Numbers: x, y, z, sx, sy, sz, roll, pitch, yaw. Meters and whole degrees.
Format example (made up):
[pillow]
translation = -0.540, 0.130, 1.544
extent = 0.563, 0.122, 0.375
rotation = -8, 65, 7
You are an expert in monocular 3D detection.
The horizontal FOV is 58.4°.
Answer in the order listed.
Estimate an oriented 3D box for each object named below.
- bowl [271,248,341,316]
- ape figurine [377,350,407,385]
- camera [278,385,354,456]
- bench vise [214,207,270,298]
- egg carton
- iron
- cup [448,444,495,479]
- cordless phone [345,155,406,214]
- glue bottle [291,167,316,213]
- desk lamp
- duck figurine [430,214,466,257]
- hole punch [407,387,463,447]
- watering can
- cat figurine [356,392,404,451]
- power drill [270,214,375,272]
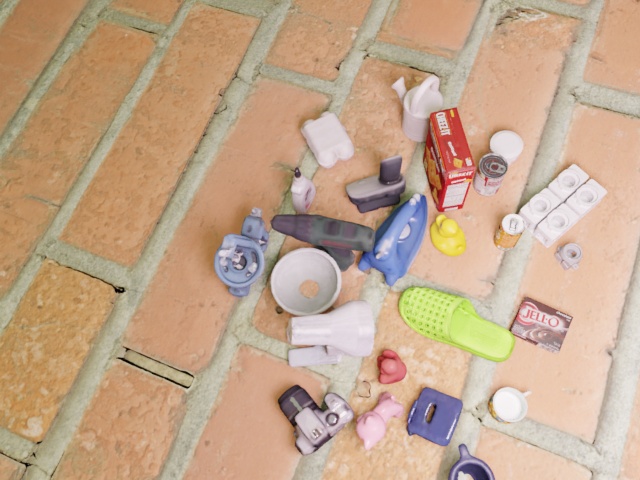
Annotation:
[bowl]
translation = -0.029, 0.107, 1.355
extent = 0.167, 0.075, 0.167
rotation = -2, 69, 5
[ape figurine]
translation = 0.154, 0.281, 1.261
extent = 0.076, 0.092, 0.078
rotation = 28, 74, 15
[camera]
translation = -0.017, 0.372, 1.238
extent = 0.143, 0.101, 0.136
rotation = -39, 70, -9
[bench vise]
translation = -0.192, 0.011, 1.330
extent = 0.121, 0.220, 0.207
rotation = -5, 68, 4
[egg carton]
translation = 0.021, -0.263, 1.496
extent = 0.107, 0.069, 0.150
rotation = -27, 69, -5
[iron]
translation = 0.190, -0.029, 1.351
extent = 0.118, 0.141, 0.258
rotation = 27, 74, 15
[cup]
translation = 0.300, 0.479, 1.168
extent = 0.091, 0.095, 0.117
rotation = -13, 68, 1
[cordless phone]
translation = 0.134, -0.149, 1.379
extent = 0.147, 0.185, 0.094
rotation = -20, 68, -2
[glue bottle]
translation = -0.046, -0.130, 1.396
extent = 0.037, 0.173, 0.078
rotation = 19, 72, 13
[desk lamp]
translation = 0.017, 0.207, 1.237
extent = 0.203, 0.214, 0.118
rotation = -7, 68, 3
[duck figurine]
translation = 0.308, -0.015, 1.363
extent = 0.077, 0.086, 0.104
rotation = -31, 69, -6
[hole punch]
translation = 0.241, 0.377, 1.216
extent = 0.101, 0.091, 0.109
rotation = 22, 73, 13
[watering can]
translation = 0.251, -0.341, 1.437
extent = 0.172, 0.194, 0.101
rotation = 20, 72, 13
[cat figurine]
translation = 0.121, 0.380, 1.212
extent = 0.067, 0.118, 0.128
rotation = 37, 77, 18
[power drill]
translation = 0.012, 0.005, 1.319
extent = 0.229, 0.208, 0.075
rotation = 5, 69, 8
